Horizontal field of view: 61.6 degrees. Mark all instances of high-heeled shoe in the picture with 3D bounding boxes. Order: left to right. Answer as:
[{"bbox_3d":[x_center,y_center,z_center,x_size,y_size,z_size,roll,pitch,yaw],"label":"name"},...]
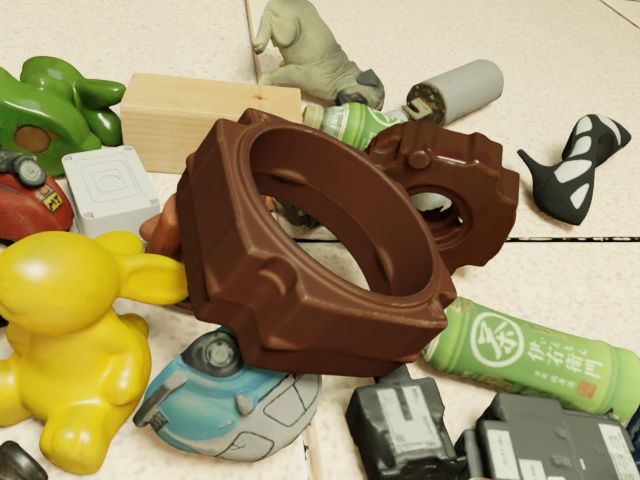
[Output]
[{"bbox_3d":[0.387,-0.096,0.745,0.249,0.086,0.145,-15,52,-21],"label":"high-heeled shoe"}]

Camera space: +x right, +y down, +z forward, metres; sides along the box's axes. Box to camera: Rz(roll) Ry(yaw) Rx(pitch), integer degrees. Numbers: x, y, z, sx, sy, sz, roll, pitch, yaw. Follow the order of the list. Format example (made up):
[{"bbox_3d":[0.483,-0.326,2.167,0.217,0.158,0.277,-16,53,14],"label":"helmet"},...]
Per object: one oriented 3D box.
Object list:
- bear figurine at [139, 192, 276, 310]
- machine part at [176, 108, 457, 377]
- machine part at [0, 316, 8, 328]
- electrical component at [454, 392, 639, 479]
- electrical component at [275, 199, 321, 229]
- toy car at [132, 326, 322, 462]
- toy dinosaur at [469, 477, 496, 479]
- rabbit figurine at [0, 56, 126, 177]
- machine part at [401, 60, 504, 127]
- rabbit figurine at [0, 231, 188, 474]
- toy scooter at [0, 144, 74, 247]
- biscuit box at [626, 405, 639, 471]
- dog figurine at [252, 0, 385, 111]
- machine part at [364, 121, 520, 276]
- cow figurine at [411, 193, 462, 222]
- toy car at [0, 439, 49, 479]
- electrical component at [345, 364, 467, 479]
[{"bbox_3d":[-0.091,-0.027,0.536,0.120,0.132,0.196,37,45,-16],"label":"bear figurine"},{"bbox_3d":[-0.001,-0.001,0.422,0.201,0.087,0.201,13,42,-34],"label":"machine part"},{"bbox_3d":[-0.261,0.058,0.449,0.139,0.084,0.039,-23,83,-21],"label":"machine part"},{"bbox_3d":[0.175,0.182,0.413,0.134,0.058,0.115,9,40,-3],"label":"electrical component"},{"bbox_3d":[-0.004,-0.049,0.621,0.078,0.045,0.102,46,35,21],"label":"electrical component"},{"bbox_3d":[-0.053,0.114,0.417,0.103,0.109,0.161,53,41,8],"label":"toy car"},{"bbox_3d":[0.261,0.239,0.312,0.404,0.192,0.131,26,7,-19],"label":"toy dinosaur"},{"bbox_3d":[-0.313,-0.165,0.635,0.159,0.121,0.170,3,45,-19],"label":"rabbit figurine"},{"bbox_3d":[0.217,-0.231,0.852,0.079,0.079,0.243,38,48,26],"label":"machine part"},{"bbox_3d":[-0.168,0.060,0.387,0.122,0.173,0.162,29,50,24],"label":"rabbit figurine"},{"bbox_3d":[-0.328,-0.065,0.514,0.184,0.135,0.075,17,41,5],"label":"toy scooter"},{"bbox_3d":[0.331,0.149,0.481,0.063,0.059,0.203,37,48,27],"label":"biscuit box"},{"bbox_3d":[0.012,-0.274,0.793,0.191,0.172,0.121,17,53,16],"label":"dog figurine"},{"bbox_3d":[0.114,-0.036,0.555,0.179,0.179,0.056,14,46,3],"label":"machine part"},{"bbox_3d":[0.134,-0.056,0.647,0.167,0.098,0.068,12,35,-28],"label":"cow figurine"},{"bbox_3d":[-0.270,0.149,0.357,0.202,0.053,0.089,23,48,18],"label":"toy car"},{"bbox_3d":[0.060,0.141,0.439,0.075,0.047,0.119,-5,44,-18],"label":"electrical component"}]
